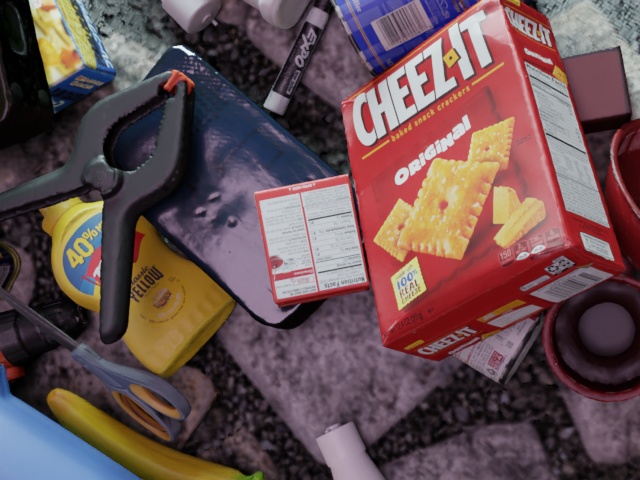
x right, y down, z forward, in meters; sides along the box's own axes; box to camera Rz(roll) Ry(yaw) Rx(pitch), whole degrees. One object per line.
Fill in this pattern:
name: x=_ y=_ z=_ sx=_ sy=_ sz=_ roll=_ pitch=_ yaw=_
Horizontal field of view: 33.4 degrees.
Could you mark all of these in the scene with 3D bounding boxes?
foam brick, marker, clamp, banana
foam brick: x=0.204 y=-0.111 z=0.803 sx=0.051 sy=0.078 sz=0.053 roll=-10 pitch=86 yaw=16
marker: x=-0.013 y=-0.162 z=0.891 sx=0.020 sy=0.020 sz=0.121 roll=28 pitch=99 yaw=13
clamp: x=-0.159 y=-0.036 z=0.828 sx=0.164 sy=0.036 sz=0.210 roll=44 pitch=94 yaw=11
banana: x=-0.142 y=0.182 z=0.912 sx=0.198 sy=0.037 sz=0.070 roll=20 pitch=125 yaw=5

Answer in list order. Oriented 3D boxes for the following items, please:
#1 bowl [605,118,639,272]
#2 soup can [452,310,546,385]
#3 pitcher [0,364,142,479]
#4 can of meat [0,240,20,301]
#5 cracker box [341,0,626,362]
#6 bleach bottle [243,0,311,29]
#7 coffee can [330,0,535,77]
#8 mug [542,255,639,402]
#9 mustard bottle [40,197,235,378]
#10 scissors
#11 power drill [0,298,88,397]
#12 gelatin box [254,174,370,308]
bowl: x=0.263 y=-0.012 z=0.771 sx=0.162 sy=0.161 sz=0.055 roll=44 pitch=133 yaw=10
soup can: x=0.117 y=0.059 z=0.833 sx=0.102 sy=0.068 sz=0.068 roll=32 pitch=99 yaw=16
pitcher: x=-0.218 y=0.228 z=0.853 sx=0.243 sy=0.144 sz=0.149 roll=30 pitch=136 yaw=4
can of meat: x=-0.333 y=0.015 z=0.949 sx=0.102 sy=0.084 sz=0.057 roll=32 pitch=98 yaw=12
cracker box: x=0.104 y=-0.044 z=0.758 sx=0.164 sy=0.072 sz=0.214 roll=-32 pitch=54 yaw=36
bleach bottle: x=-0.109 y=-0.280 z=0.893 sx=0.251 sy=0.068 sz=0.102 roll=33 pitch=98 yaw=14
coffee can: x=0.084 y=-0.201 z=0.820 sx=0.140 sy=0.102 sz=0.103 roll=-25 pitch=85 yaw=14
mug: x=0.219 y=0.057 z=0.801 sx=0.093 sy=0.081 sz=0.117 roll=9 pitch=94 yaw=15
mustard bottle: x=-0.171 y=0.023 z=0.913 sx=0.192 sy=0.058 sz=0.096 roll=40 pitch=77 yaw=12
scissors: x=-0.183 y=0.098 z=0.891 sx=0.201 sy=0.016 sz=0.096 roll=47 pitch=144 yaw=-17
power drill: x=-0.272 y=0.158 z=0.952 sx=0.184 sy=0.057 sz=0.187 roll=-19 pitch=85 yaw=12
gelatin box: x=-0.005 y=0.001 z=0.805 sx=0.073 sy=0.030 sz=0.089 roll=-11 pitch=82 yaw=3
